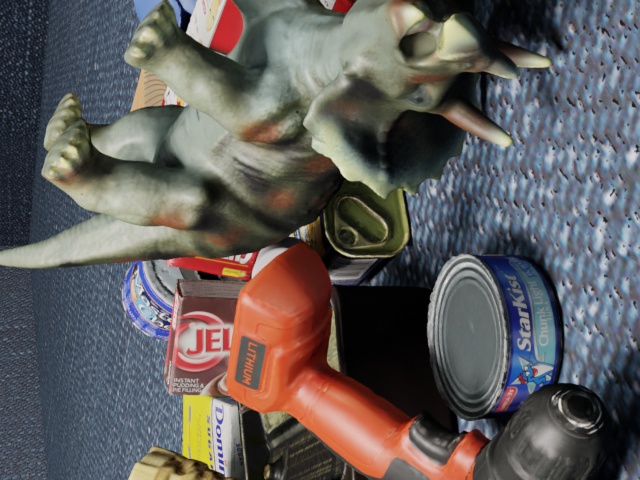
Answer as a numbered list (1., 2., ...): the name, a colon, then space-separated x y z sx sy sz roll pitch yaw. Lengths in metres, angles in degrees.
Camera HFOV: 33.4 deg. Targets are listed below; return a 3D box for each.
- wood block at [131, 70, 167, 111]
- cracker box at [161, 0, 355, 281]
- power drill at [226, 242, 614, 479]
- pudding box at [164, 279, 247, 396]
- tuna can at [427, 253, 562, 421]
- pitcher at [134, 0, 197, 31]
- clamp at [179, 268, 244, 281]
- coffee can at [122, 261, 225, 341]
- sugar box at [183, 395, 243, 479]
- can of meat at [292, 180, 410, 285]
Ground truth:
1. wood block: -0.152 -0.102 1.116 0.206 0.090 0.091 132 138 -67
2. cracker box: -0.059 -0.103 0.766 0.164 0.072 0.214 -119 47 -59
3. power drill: 0.040 0.085 0.519 0.188 0.057 0.185 39 143 20
4. pudding box: -0.065 0.079 0.859 0.039 0.113 0.090 -117 33 -59
5. tuna can: 0.089 0.050 0.552 0.086 0.033 0.086 180 90 -70
6. pitcher: -0.092 -0.242 0.937 0.145 0.149 0.243 70 165 -9
7. clamp: -0.113 -0.013 0.976 0.165 0.036 0.210 -4 107 44
8. coffee can: -0.140 0.039 1.082 0.140 0.102 0.103 138 129 -65
9. sugar box: -0.094 0.195 1.040 0.176 0.048 0.093 173 96 -71
10. can of meat: 0.015 -0.022 0.724 0.084 0.057 0.102 129 137 -63
